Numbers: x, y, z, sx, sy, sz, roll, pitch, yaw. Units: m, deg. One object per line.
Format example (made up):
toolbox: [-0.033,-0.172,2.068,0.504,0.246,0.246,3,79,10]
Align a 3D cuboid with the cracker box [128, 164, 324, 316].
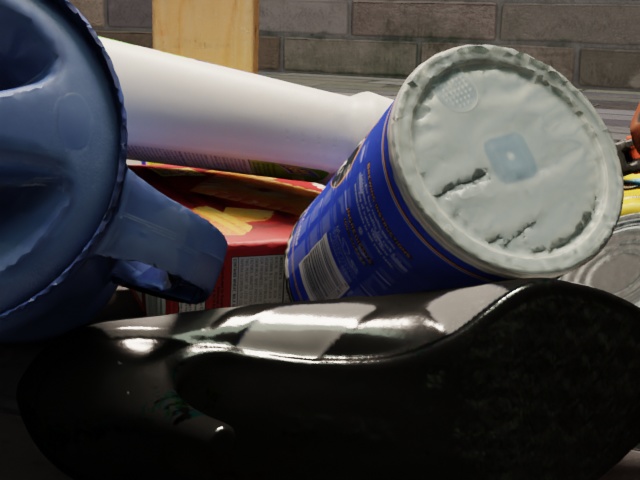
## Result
cracker box: [-0.004,0.001,0.630,0.213,0.072,0.164,-4,19,-21]

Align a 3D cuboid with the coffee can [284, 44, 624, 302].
coffee can: [0.053,-0.007,0.480,0.102,0.103,0.140,-4,-21,-22]

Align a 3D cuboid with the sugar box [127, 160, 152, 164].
sugar box: [-0.113,-0.065,0.889,0.176,0.048,0.093,-9,-2,2]

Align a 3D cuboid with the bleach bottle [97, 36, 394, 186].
bleach bottle: [-0.038,-0.064,0.598,0.251,0.068,0.102,11,-1,2]

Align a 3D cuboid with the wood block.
wood block: [-0.102,-0.139,0.967,0.090,0.206,0.091,2,14,0]

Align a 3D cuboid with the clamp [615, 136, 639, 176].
clamp: [0.157,-0.042,0.834,0.164,0.036,0.210,-14,-1,-40]

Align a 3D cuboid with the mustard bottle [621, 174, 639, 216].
mustard bottle: [0.244,-0.016,0.786,0.096,0.058,0.191,0,12,18]

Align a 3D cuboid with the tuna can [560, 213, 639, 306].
tuna can: [0.155,0.026,0.539,0.086,0.033,0.086,-30,27,17]

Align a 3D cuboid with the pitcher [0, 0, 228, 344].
pitcher: [-0.133,-0.012,0.462,0.145,0.149,0.243,-25,-5,-10]
